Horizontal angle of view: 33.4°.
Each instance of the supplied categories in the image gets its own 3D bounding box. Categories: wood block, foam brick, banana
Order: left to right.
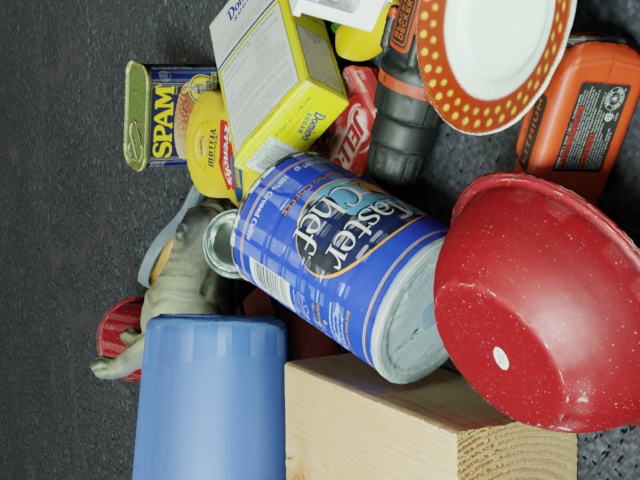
[{"bbox_3d":[-0.024,0.074,0.879,0.051,0.052,0.078,-43,57,55],"label":"foam brick"},{"bbox_3d":[0.049,-0.180,0.723,0.198,0.037,0.069,-50,52,52],"label":"banana"},{"bbox_3d":[0.063,0.137,0.695,0.206,0.090,0.091,10,103,61],"label":"wood block"}]

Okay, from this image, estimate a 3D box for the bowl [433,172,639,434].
[{"bbox_3d":[0.112,0.046,0.565,0.162,0.055,0.162,41,152,27],"label":"bowl"}]

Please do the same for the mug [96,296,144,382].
[{"bbox_3d":[-0.171,0.117,1.128,0.082,0.093,0.117,1,126,56],"label":"mug"}]

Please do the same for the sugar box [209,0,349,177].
[{"bbox_3d":[-0.035,-0.136,0.816,0.093,0.048,0.176,-45,37,30],"label":"sugar box"}]

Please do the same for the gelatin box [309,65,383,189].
[{"bbox_3d":[0.027,-0.072,0.787,0.073,0.030,0.089,66,146,29],"label":"gelatin box"}]

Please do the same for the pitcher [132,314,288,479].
[{"bbox_3d":[-0.088,0.178,0.813,0.145,0.149,0.243,25,-114,-81],"label":"pitcher"}]

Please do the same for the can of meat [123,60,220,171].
[{"bbox_3d":[-0.139,-0.120,1.022,0.058,0.083,0.102,32,121,55],"label":"can of meat"}]

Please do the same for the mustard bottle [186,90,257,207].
[{"bbox_3d":[-0.056,-0.072,0.898,0.192,0.058,0.096,24,110,61],"label":"mustard bottle"}]

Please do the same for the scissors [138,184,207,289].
[{"bbox_3d":[-0.113,-0.038,1.044,0.016,0.096,0.202,35,98,19],"label":"scissors"}]

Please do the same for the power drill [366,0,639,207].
[{"bbox_3d":[0.095,-0.083,0.635,0.188,0.057,0.184,47,133,48],"label":"power drill"}]

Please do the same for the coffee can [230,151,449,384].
[{"bbox_3d":[0.024,0.015,0.698,0.140,0.102,0.103,32,123,37],"label":"coffee can"}]
